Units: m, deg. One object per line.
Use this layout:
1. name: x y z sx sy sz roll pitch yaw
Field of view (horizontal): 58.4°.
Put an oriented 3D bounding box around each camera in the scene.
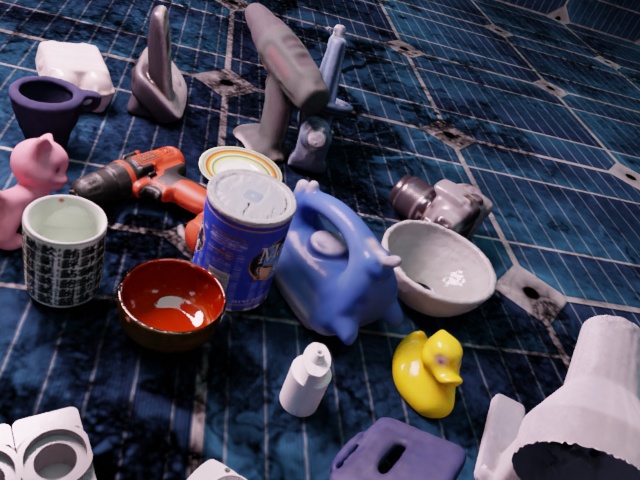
1. camera: 0.192 -0.059 0.930 0.136 0.101 0.143 39 40 22

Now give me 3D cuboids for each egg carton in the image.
1. egg carton: -0.402 -0.269 0.934 0.107 0.069 0.150 -7 45 -32

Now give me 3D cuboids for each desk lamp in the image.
1. desk lamp: 0.236 0.184 0.552 0.118 0.213 0.203 27 37 8

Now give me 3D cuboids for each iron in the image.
1. iron: 0.007 0.003 0.730 0.119 0.141 0.257 -13 48 -37

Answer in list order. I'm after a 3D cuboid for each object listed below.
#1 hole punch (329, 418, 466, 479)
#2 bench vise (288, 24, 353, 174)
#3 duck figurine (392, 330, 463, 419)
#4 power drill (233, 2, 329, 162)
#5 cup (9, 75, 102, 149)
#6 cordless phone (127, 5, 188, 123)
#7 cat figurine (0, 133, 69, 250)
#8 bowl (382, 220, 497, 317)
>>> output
1. hole punch: 0.066 0.219 0.529 0.101 0.091 0.109 36 39 19
2. bench vise: 0.015 -0.234 0.964 0.122 0.220 0.207 2 41 -24
3. duck figurine: 0.132 0.140 0.663 0.078 0.086 0.104 5 40 -21
4. power drill: -0.078 -0.248 0.947 0.076 0.208 0.229 -14 49 -37
5. cup: -0.369 -0.169 0.803 0.118 0.095 0.091 -14 49 -37
6. cordless phone: -0.259 -0.304 0.949 0.094 0.185 0.147 9 38 -16
7. cat figurine: -0.344 -0.070 0.672 0.067 0.118 0.128 25 37 6
8. bowl: 0.153 0.051 0.795 0.167 0.075 0.167 13 37 -10
